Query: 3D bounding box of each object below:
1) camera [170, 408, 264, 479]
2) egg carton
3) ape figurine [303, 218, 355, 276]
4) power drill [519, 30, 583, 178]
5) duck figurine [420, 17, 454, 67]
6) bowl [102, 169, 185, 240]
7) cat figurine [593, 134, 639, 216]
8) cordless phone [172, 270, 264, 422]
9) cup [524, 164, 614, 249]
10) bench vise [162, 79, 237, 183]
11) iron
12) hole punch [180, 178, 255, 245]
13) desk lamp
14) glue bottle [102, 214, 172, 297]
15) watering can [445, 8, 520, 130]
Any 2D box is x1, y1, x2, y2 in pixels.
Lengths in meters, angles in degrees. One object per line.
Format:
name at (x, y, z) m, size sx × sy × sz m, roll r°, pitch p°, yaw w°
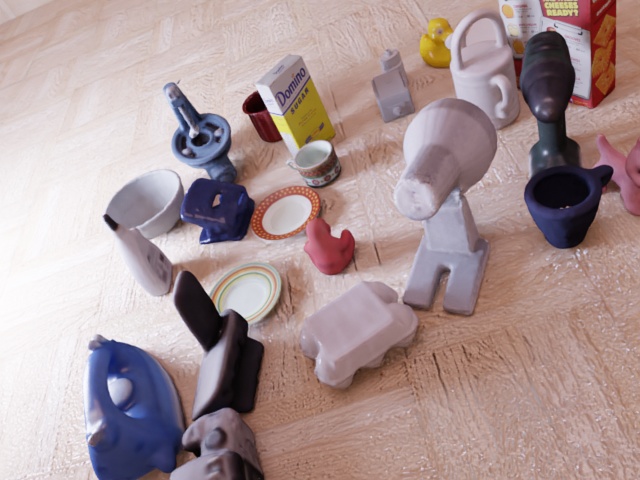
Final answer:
camera at (-0.143, 0.285, 0.667) m, size 0.137 × 0.101 × 0.143 m, roll -24°, pitch 43°, yaw 4°
egg carton at (0.049, 0.121, 0.749) m, size 0.150 × 0.070 × 0.107 m, roll -34°, pitch 44°, yaw -7°
ape figurine at (0.008, 0.003, 0.864) m, size 0.077 × 0.092 × 0.076 m, roll -4°, pitch 48°, yaw 23°
power drill at (0.319, -0.173, 0.791) m, size 0.075 × 0.209 × 0.229 m, roll -5°, pitch 48°, yaw 22°
duck figurine at (0.236, -0.399, 1.133) m, size 0.077 × 0.086 × 0.104 m, roll -40°, pitch 45°, yaw -12°
bowl at (-0.322, -0.054, 1.093) m, size 0.167 × 0.075 × 0.167 m, roll -14°, pitch 45°, yaw 14°
cat figurine at (0.412, -0.099, 0.742) m, size 0.067 × 0.118 × 0.127 m, roll -37°, pitch 44°, yaw -10°
cordless phone at (-0.155, 0.140, 0.748) m, size 0.094 × 0.185 × 0.147 m, roll -14°, pitch 45°, yaw 15°
cup at (0.328, -0.042, 0.746) m, size 0.118 × 0.095 × 0.091 m, roll -29°, pitch 43°, yaw -2°
bench vise at (-0.258, -0.220, 1.111) m, size 0.122 × 0.220 × 0.206 m, roll -45°, pitch 46°, yaw -17°
iron at (-0.276, 0.207, 0.776) m, size 0.118 × 0.142 × 0.257 m, roll -30°, pitch 43°, yaw -2°
hole punch at (-0.179, -0.058, 1.014) m, size 0.101 × 0.091 × 0.108 m, roll -7°, pitch 47°, yaw 20°
desk lamp at (0.161, -0.046, 0.745) m, size 0.117 × 0.214 × 0.203 m, roll 3°, pitch 51°, yaw 29°
glue bottle at (-0.304, 0.017, 0.945) m, size 0.037 × 0.174 × 0.078 m, roll -17°, pitch 44°, yaw 12°
watering can at (0.259, -0.285, 0.936) m, size 0.101 × 0.195 × 0.172 m, roll -42°, pitch 45°, yaw -15°
